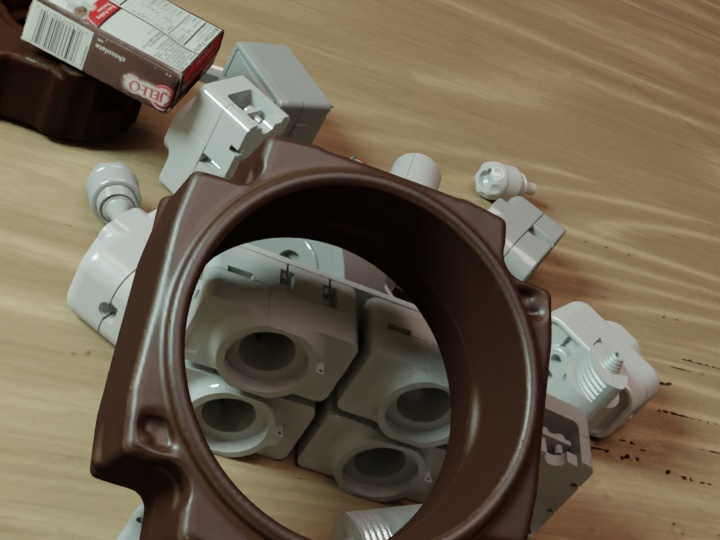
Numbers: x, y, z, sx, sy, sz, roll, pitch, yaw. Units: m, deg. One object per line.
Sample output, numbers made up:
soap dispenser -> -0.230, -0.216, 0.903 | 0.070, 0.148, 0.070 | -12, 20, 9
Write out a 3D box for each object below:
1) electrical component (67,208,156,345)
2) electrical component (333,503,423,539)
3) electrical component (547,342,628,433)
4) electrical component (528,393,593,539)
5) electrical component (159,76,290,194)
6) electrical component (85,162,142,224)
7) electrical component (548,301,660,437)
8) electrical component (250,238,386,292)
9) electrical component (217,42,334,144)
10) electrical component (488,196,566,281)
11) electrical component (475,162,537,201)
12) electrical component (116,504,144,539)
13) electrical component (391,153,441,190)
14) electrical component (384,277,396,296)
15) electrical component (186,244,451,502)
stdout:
electrical component -> -0.131, 0.002, 0.661 | 0.059, 0.053, 0.095 | 38, 35, 7
electrical component -> 0.019, 0.154, 0.601 | 0.081, 0.043, 0.043 | 3, 44, -36
electrical component -> 0.160, 0.087, 0.763 | 0.043, 0.081, 0.043 | 21, 36, -16
electrical component -> 0.098, 0.120, 0.665 | 0.050, 0.089, 0.055 | 25, 35, -11
electrical component -> -0.100, -0.088, 0.765 | 0.056, 0.089, 0.050 | 43, 35, 14
electrical component -> -0.160, -0.045, 0.705 | 0.035, 0.035, 0.061 | 12, 27, -28
electrical component -> 0.176, 0.073, 0.817 | 0.095, 0.053, 0.059 | 47, 37, 20
electrical component -> -0.032, -0.002, 0.701 | 0.060, 0.108, 0.108 | -6, 49, -50
electrical component -> -0.079, -0.140, 0.871 | 0.061, 0.061, 0.096 | -5, 49, -42
electrical component -> 0.122, -0.020, 0.888 | 0.059, 0.053, 0.095 | 39, 35, 9
electrical component -> 0.137, -0.079, 0.992 | 0.061, 0.035, 0.035 | 8, 41, -35
electrical component -> -0.089, 0.160, 0.507 | 0.079, 0.043, 0.077 | 31, 34, -3
electrical component -> 0.039, -0.058, 0.880 | 0.043, 0.043, 0.081 | 29, 34, -6
electrical component -> 0.000, 0.000, 0.747 | 0.043, 0.077, 0.079 | -2, 48, -41
electrical component -> -0.020, 0.065, 0.625 | 0.186, 0.105, 0.060 | 20, 36, -18
